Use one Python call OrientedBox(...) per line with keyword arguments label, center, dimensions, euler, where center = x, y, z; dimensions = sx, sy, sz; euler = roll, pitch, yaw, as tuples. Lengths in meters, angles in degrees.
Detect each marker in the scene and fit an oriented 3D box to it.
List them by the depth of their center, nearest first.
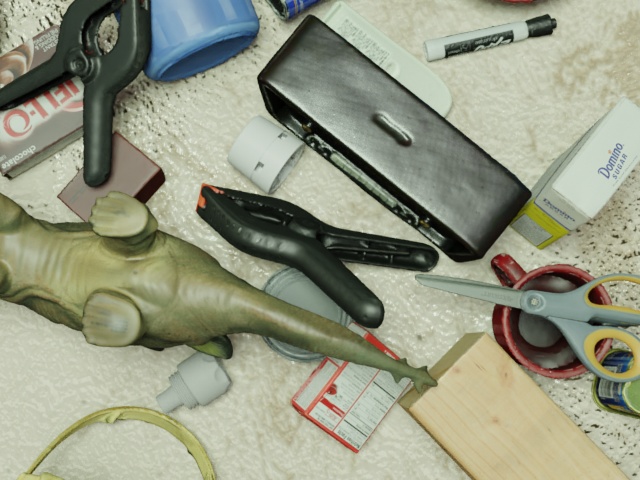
OrientedBox(label="marker", center=(0.153, -0.182, 0.956), dimensions=(0.121, 0.020, 0.020), euler=(-13, 85, -3))

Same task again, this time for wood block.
OrientedBox(label="wood block", center=(0.171, 0.181, 0.886), dimensions=(0.090, 0.091, 0.206), euler=(-44, 87, -5))

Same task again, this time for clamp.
OrientedBox(label="clamp", center=(-0.181, -0.130, 0.862), dimensions=(0.120, 0.039, 0.172), euler=(44, 114, 2))
OrientedBox(label="clamp", center=(-0.006, 0.001, 0.899), dimensions=(0.210, 0.164, 0.036), euler=(26, 113, 21))

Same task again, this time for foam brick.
OrientedBox(label="foam brick", center=(-0.178, -0.045, 0.918), dimensions=(0.053, 0.051, 0.078), euler=(41, 85, 3))

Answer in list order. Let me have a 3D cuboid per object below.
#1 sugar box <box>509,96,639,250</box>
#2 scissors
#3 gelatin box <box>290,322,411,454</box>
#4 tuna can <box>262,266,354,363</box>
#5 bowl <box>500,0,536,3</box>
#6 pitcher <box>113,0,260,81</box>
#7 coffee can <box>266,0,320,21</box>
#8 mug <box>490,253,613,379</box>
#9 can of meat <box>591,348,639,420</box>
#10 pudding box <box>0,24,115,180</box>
OrientedBox(label="sugar box", center=(0.211, -0.048, 0.865), dimensions=(0.048, 0.176, 0.093), euler=(39, 84, 2))
OrientedBox(label="scissors", center=(0.178, 0.069, 0.850), dimensions=(0.201, 0.016, 0.096), euler=(-3, 83, -2))
OrientedBox(label="gelatin box", center=(0.028, 0.125, 0.902), dimensions=(0.073, 0.030, 0.089), euler=(41, 84, -34))
OrientedBox(label="tuna can", center=(-0.013, 0.063, 0.921), dimensions=(0.086, 0.034, 0.086), euler=(0, 85, -2))
OrientedBox(label="bowl", center=(0.169, -0.281, 0.948), dimensions=(0.162, 0.055, 0.162), euler=(0, 84, -2))
OrientedBox(label="pitcher", center=(-0.138, -0.267, 0.897), dimensions=(0.145, 0.149, 0.243), euler=(-24, 89, -2))
OrientedBox(label="coffee can", center=(0.006, -0.267, 0.918), dimensions=(0.140, 0.103, 0.103), euler=(-30, 86, -4))
OrientedBox(label="mug", center=(0.184, 0.060, 0.902), dimensions=(0.093, 0.081, 0.117), euler=(-41, 87, -5))
OrientedBox(label="can of meat", center=(0.291, 0.127, 0.897), dimensions=(0.102, 0.084, 0.057), euler=(14, 84, 0))
OrientedBox(label="pudding box", center=(-0.249, -0.119, 0.930), dimensions=(0.113, 0.039, 0.090), euler=(-34, 86, -5))
